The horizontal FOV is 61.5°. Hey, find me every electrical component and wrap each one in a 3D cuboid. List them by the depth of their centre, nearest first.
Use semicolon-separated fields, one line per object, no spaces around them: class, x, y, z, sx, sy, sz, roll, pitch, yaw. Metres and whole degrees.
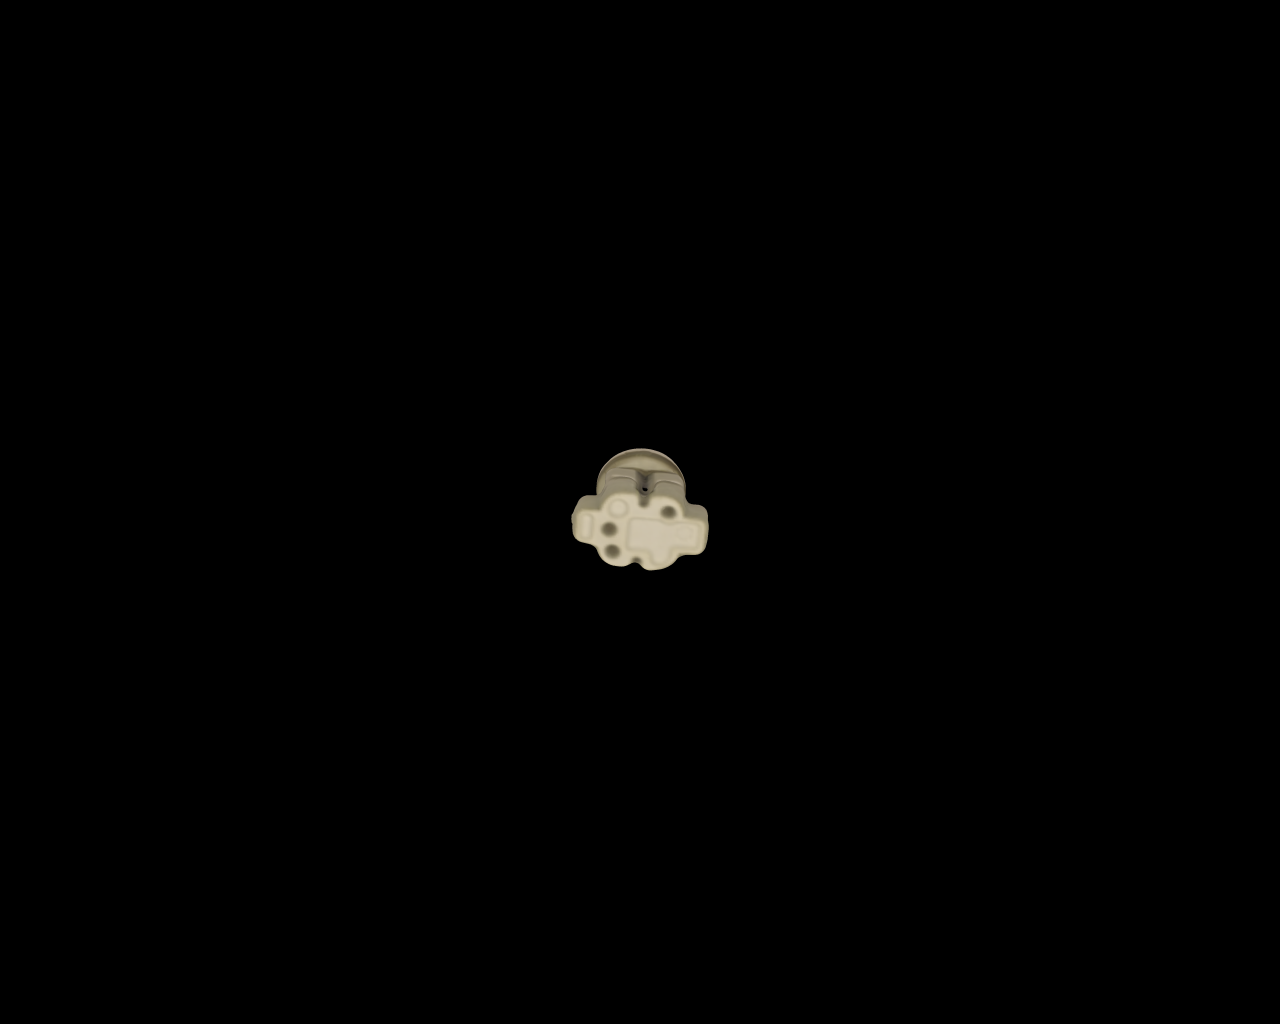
electrical component;0.001;-0.003;0.650;0.078;0.057;0.057;5;31;-3
